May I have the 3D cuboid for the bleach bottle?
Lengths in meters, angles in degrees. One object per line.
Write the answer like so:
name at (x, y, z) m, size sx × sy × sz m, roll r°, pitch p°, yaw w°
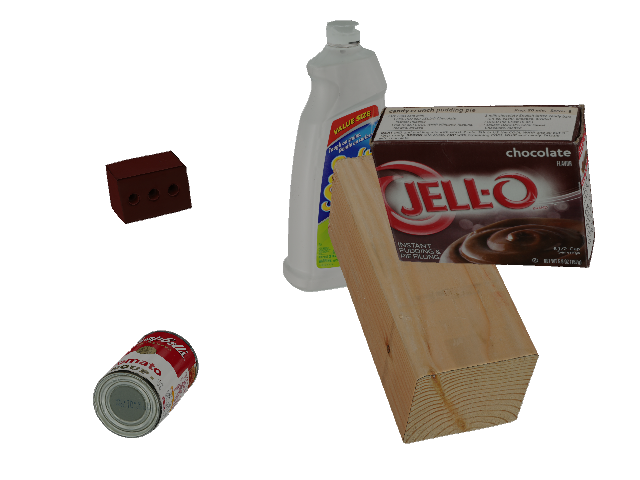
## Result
bleach bottle at (0.014, -0.081, 1.017) m, size 0.102 × 0.251 × 0.068 m, roll -9°, pitch 24°, yaw -20°

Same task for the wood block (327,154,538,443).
wood block at (0.076, 0.036, 0.805) m, size 0.090 × 0.206 × 0.091 m, roll -10°, pitch -39°, yaw -12°

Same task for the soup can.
soup can at (-0.164, 0.134, 1.003) m, size 0.068 × 0.068 × 0.102 m, roll 0°, pitch 16°, yaw 13°

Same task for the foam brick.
foam brick at (-0.186, -0.058, 1.153) m, size 0.078 × 0.053 × 0.051 m, roll -15°, pitch 30°, yaw -19°

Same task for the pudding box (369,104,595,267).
pudding box at (0.091, -0.030, 0.587) m, size 0.114 × 0.039 × 0.090 m, roll 0°, pitch -45°, yaw 20°
